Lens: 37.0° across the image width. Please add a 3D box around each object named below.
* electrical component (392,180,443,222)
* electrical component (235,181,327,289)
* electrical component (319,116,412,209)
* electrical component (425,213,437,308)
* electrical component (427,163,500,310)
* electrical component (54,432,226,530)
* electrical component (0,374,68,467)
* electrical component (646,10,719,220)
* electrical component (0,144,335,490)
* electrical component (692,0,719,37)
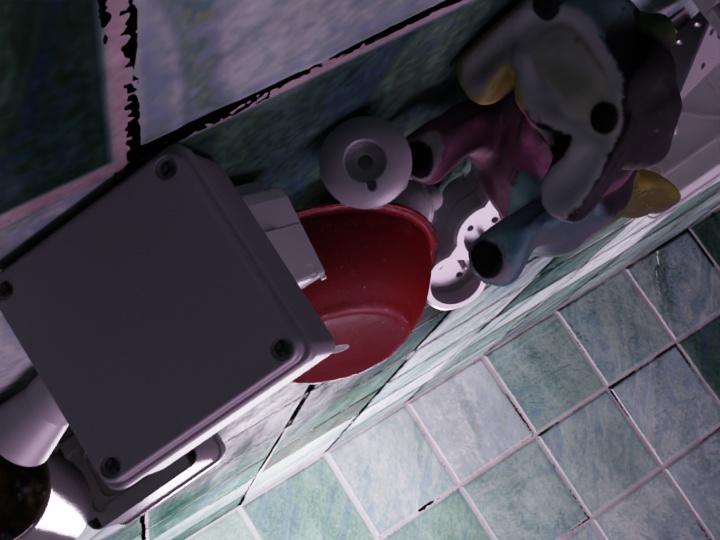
[{"bbox_3d":[0.028,-0.040,0.705,0.062,0.043,0.043,-25,167,-40],"label":"electrical component"},{"bbox_3d":[-0.077,0.001,0.554,0.096,0.061,0.062,-31,173,40],"label":"electrical component"},{"bbox_3d":[0.004,-0.054,0.574,0.048,0.048,0.062,-33,176,1],"label":"electrical component"},{"bbox_3d":[0.050,-0.002,0.897,0.058,0.057,0.078,-21,164,-48],"label":"electrical component"},{"bbox_3d":[0.082,-0.045,0.785,0.052,0.073,0.138,21,115,-29],"label":"electrical component"},{"bbox_3d":[-0.173,0.144,0.851,0.113,0.078,0.057,-35,166,12],"label":"electrical component"},{"bbox_3d":[-0.184,0.080,0.634,0.065,0.044,0.044,-43,167,21],"label":"electrical component"},{"bbox_3d":[0.224,-0.111,0.780,0.109,0.108,0.056,-36,167,16],"label":"electrical component"},{"bbox_3d":[-0.085,0.020,0.471,0.109,0.108,0.056,-35,172,9],"label":"electrical component"},{"bbox_3d":[0.278,-0.205,0.642,0.150,0.061,0.089,-30,169,-15],"label":"electrical component"}]
